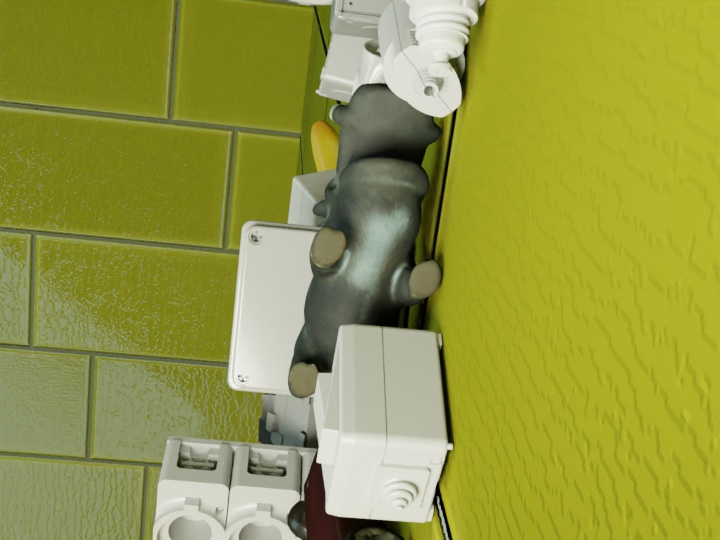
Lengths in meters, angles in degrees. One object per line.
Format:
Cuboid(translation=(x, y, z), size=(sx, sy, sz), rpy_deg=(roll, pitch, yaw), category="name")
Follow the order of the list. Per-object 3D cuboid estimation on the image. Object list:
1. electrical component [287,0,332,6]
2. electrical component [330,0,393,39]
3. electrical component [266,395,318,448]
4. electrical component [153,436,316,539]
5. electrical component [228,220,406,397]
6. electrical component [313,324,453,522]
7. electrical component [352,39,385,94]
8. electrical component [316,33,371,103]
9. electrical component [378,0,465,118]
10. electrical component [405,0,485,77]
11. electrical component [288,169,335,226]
Cuboid(translation=(-0.041, -0.259, 0.898), size=(0.089, 0.150, 0.061), rpy_deg=(-161, 78, -84), category="electrical component")
Cuboid(translation=(0.015, -0.211, 0.746), size=(0.061, 0.062, 0.096), rpy_deg=(176, 99, -84), category="electrical component")
Cuboid(translation=(-0.031, 0.085, 0.849), size=(0.079, 0.063, 0.121), rpy_deg=(25, 115, 41), category="electrical component")
Cuboid(translation=(-0.072, 0.182, 0.790), size=(0.061, 0.150, 0.089), rpy_deg=(-94, 11, -63), category="electrical component")
Cuboid(translation=(-0.026, 0.026, 0.702), size=(0.056, 0.109, 0.108), rpy_deg=(-133, 48, -86), category="electrical component")
Cuboid(translation=(0.009, 0.081, 0.542), size=(0.096, 0.061, 0.061), rpy_deg=(-91, 9, -50), category="electrical component")
Cuboid(translation=(0.017, -0.117, 0.722), size=(0.079, 0.044, 0.077), rpy_deg=(-95, 12, -60), category="electrical component")
Cuboid(translation=(0.009, -0.175, 0.809), size=(0.062, 0.061, 0.096), rpy_deg=(163, 120, -84), category="electrical component")
Cuboid(translation=(0.033, -0.112, 0.570), size=(0.081, 0.043, 0.043), rpy_deg=(-94, 11, -56), category="electrical component")
Cuboid(translation=(0.041, -0.133, 0.526), size=(0.040, 0.040, 0.078), rpy_deg=(123, 152, -77), category="electrical component")
Cuboid(translation=(-0.009, -0.040, 0.844), size=(0.076, 0.066, 0.047), rpy_deg=(49, 141, 40), category="electrical component")
